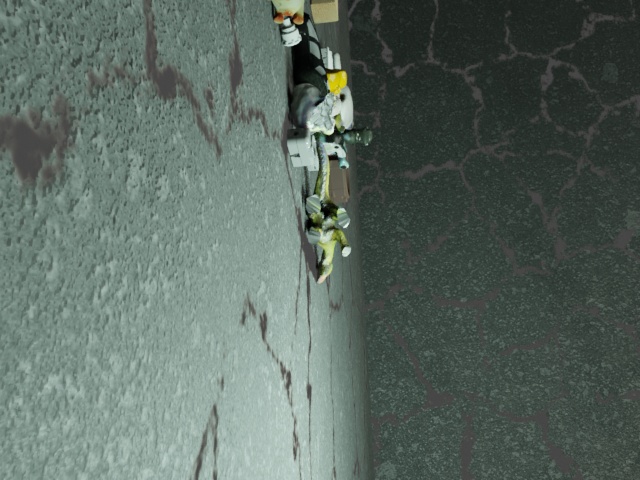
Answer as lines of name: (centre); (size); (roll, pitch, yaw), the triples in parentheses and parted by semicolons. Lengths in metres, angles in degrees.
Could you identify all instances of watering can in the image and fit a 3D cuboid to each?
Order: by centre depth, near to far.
watering can: (0.080, -0.585, 2.106); (0.219, 0.104, 0.356); (76, 13, -54)

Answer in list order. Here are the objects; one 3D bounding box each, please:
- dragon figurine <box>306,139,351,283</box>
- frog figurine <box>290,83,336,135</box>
dragon figurine: (0.005, -0.075, 1.494); (0.243, 0.122, 0.410); (-170, -103, -81)
frog figurine: (-0.035, -0.346, 1.339); (0.162, 0.123, 0.134); (44, -16, 44)
